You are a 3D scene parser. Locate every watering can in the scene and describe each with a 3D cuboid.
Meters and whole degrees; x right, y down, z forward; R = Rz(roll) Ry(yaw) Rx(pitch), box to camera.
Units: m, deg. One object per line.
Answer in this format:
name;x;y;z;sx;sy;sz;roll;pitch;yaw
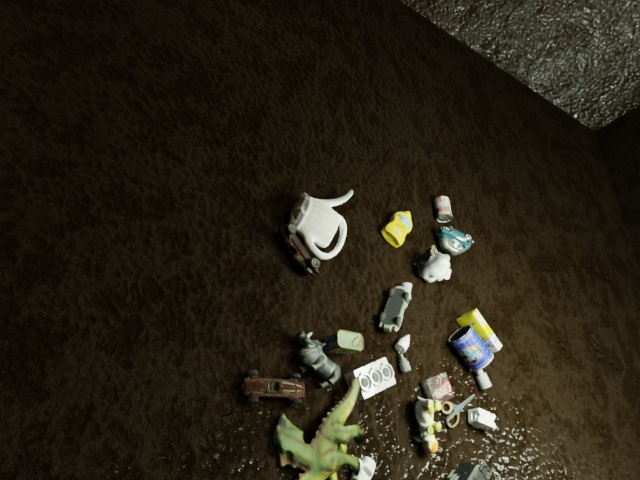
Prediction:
watering can;0.006;-0.092;1.834;0.223;0.102;0.356;31;50;-18

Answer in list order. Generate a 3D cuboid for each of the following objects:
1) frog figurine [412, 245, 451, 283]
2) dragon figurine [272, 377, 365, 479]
frog figurine;0.466;0.116;2.049;0.158;0.123;0.138;45;79;-19
dragon figurine;-0.011;0.556;1.446;0.242;0.120;0.420;22;49;-15
